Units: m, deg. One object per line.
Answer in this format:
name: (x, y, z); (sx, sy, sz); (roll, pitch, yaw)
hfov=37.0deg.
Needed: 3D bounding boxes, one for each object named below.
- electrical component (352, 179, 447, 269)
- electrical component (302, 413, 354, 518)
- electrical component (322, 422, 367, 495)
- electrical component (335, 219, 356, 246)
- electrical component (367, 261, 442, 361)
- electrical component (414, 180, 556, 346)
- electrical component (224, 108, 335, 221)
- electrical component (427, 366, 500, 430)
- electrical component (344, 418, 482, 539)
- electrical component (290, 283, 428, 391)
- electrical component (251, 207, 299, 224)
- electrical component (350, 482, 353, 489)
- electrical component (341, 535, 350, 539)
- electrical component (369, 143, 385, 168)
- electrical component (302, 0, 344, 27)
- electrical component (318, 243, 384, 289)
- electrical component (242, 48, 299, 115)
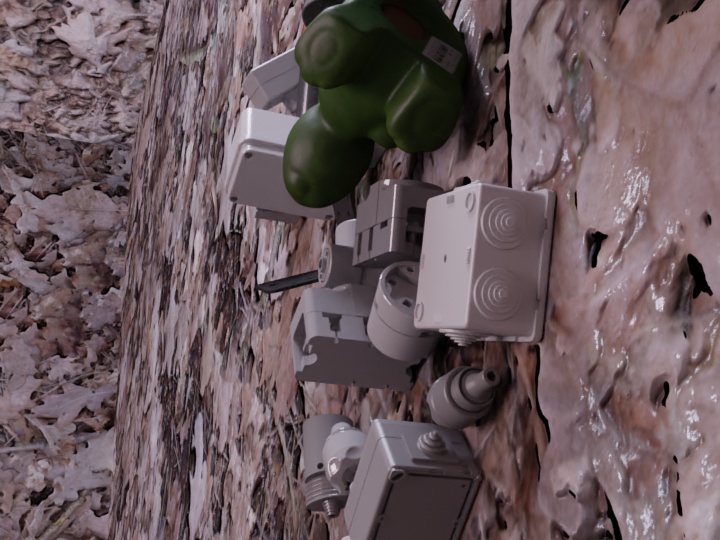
electrical component: (0.032, -0.032, 0.780); (0.089, 0.050, 0.055); (159, 117, -71)
electrical component: (-0.024, 0.164, 0.886); (0.043, 0.043, 0.081); (120, 152, -50)
electrical component: (-0.009, 0.144, 0.847); (0.062, 0.043, 0.043); (-114, 36, -61)
electrical component: (0.000, -0.006, 0.888); (0.040, 0.040, 0.078); (127, 146, -58)
electrical component: (0.034, 0.030, 0.742); (0.055, 0.055, 0.047); (-100, 21, -44)
electrical component: (0.072, -0.004, 0.645); (0.100, 0.048, 0.099); (171, 107, -72)
electrical component: (-0.066, -0.098, 1.020); (0.078, 0.113, 0.057); (116, 158, -45)
electrical component: (0.066, 0.074, 0.652); (0.061, 0.035, 0.035); (131, 143, -58)
electrical component: (0.033, 0.136, 0.685); (0.061, 0.062, 0.096); (-113, 35, -59)
electrical component: (-0.002, 0.048, 0.787); (0.055, 0.089, 0.050); (-100, 25, -45)
electrical component: (-0.090, -0.093, 1.188); (0.089, 0.056, 0.050); (-114, 36, -59)
electrical component: (0.018, 0.179, 0.750); (0.044, 0.044, 0.065); (123, 145, -54)
electrical component: (0.002, 0.226, 0.782); (0.044, 0.044, 0.065); (127, 152, -57)
electrical component: (-0.007, -0.130, 0.948); (0.080, 0.051, 0.080); (-172, 90, -73)
electrical component: (0.005, -0.213, 0.873); (0.099, 0.099, 0.064); (-165, 89, -73)
electrical component: (0.000, 0.000, 0.843); (0.044, 0.065, 0.044); (-172, 90, -73)
electrical component: (-0.069, -0.192, 1.153); (0.075, 0.083, 0.047); (58, 159, -1)
